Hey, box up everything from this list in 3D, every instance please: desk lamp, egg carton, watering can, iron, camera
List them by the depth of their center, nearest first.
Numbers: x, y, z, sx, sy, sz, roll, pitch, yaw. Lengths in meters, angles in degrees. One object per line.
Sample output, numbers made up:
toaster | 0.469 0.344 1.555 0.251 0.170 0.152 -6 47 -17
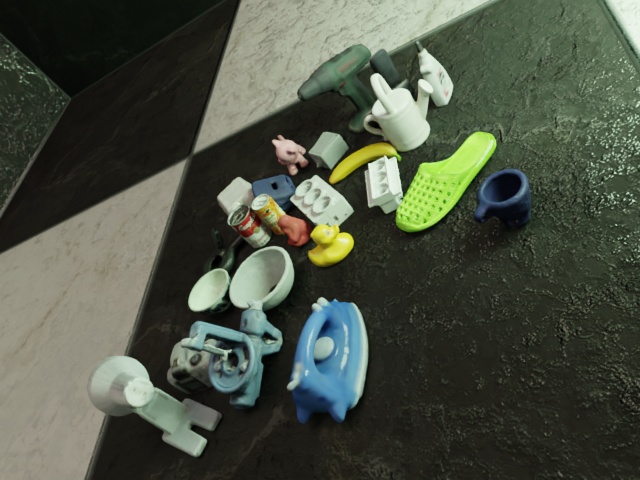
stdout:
iron | 0.007 0.194 1.045 0.118 0.142 0.258 -13 46 32
desk lamp | -0.343 0.327 1.160 0.202 0.214 0.118 3 56 42
camera | -0.265 0.248 1.260 0.143 0.101 0.136 -25 41 21
watering can | 0.179 -0.313 1.340 0.173 0.195 0.100 -37 38 6
egg carton | -0.221 -0.109 1.592 0.107 0.070 0.150 -44 38 -3

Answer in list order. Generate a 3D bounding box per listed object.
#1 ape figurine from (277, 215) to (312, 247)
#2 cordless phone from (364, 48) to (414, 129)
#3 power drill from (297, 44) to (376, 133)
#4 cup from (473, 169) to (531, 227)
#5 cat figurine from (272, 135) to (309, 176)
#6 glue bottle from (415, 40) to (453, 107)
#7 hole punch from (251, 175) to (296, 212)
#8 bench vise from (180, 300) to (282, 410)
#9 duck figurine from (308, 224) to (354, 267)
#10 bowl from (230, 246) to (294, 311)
ape figurine | -0.067 -0.027 1.361 0.076 0.092 0.077 -29 40 16
cordless phone | 0.150 -0.374 1.431 0.147 0.186 0.094 -43 38 -2
power drill | 0.068 -0.386 1.494 0.230 0.209 0.075 -50 39 -11
cup | 0.336 -0.057 1.041 0.118 0.095 0.091 -45 38 -3
cat figurine | -0.089 -0.244 1.567 0.067 0.118 0.127 -33 39 11
glue bottle | 0.266 -0.407 1.372 0.037 0.174 0.078 -7 50 36
hole punch | -0.117 -0.126 1.500 0.101 0.091 0.108 -36 38 7
bench vise | -0.183 0.203 1.136 0.121 0.220 0.207 -23 42 23
duck figurine | 0.012 0.005 1.268 0.104 0.086 0.077 -33 39 12
bowl | -0.119 0.101 1.297 0.167 0.075 0.167 -23 42 23
